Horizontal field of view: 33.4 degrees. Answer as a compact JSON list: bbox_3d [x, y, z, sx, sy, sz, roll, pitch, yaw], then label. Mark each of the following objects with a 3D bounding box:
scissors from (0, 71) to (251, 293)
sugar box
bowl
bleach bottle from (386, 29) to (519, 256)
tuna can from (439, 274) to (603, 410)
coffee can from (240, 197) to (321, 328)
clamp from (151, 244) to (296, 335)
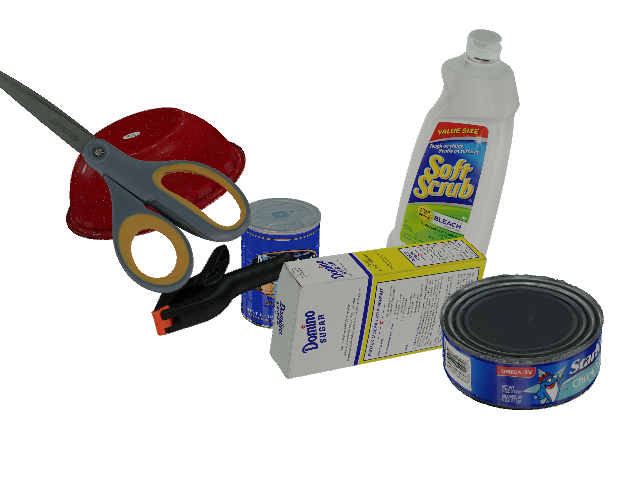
[{"bbox_3d":[-0.143,-0.035,0.680,0.202,0.096,0.016,22,-15,9],"label":"scissors"},{"bbox_3d":[0.048,0.054,0.893,0.176,0.093,0.048,-5,32,-24],"label":"sugar box"},{"bbox_3d":[-0.147,-0.066,0.893,0.162,0.055,0.162,-15,29,8],"label":"bowl"},{"bbox_3d":[0.129,-0.083,1.020,0.103,0.251,0.068,23,40,22],"label":"bleach bottle"},{"bbox_3d":[0.108,0.054,0.574,0.086,0.034,0.086,-5,28,2],"label":"tuna can"},{"bbox_3d":[-0.052,0.029,1.378,0.103,0.140,0.103,1,25,-1],"label":"coffee can"},{"bbox_3d":[-0.107,0.051,1.155,0.120,0.039,0.171,-5,26,35],"label":"clamp"}]
